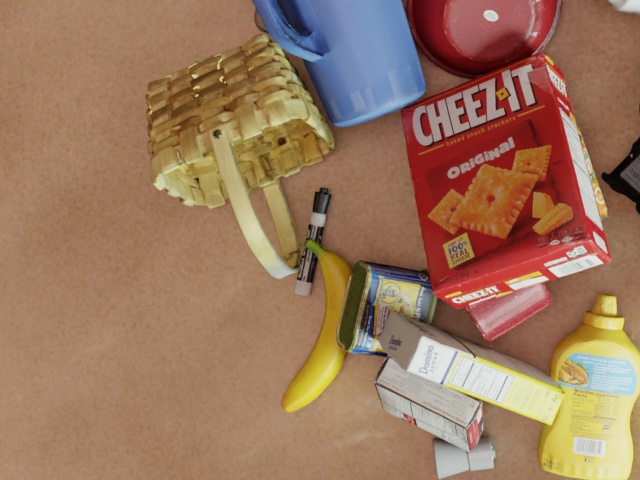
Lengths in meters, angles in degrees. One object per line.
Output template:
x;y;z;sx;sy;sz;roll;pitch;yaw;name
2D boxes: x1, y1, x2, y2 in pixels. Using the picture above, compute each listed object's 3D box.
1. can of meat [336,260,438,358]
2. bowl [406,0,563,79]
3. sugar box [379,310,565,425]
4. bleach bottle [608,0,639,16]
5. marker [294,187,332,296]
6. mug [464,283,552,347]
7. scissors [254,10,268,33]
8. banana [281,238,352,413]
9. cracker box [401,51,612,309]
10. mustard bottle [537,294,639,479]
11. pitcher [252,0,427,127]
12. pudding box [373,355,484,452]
0.071;0.076;1.137;0.083;0.057;0.102;10;97;-20;can of meat
0.169;-0.233;1.086;0.162;0.055;0.162;1;116;2;bowl
0.154;0.130;1.091;0.176;0.093;0.048;20;96;-18;sugar box
0.391;-0.241;1.041;0.251;0.102;0.068;6;93;3;bleach bottle
-0.008;0.001;1.181;0.020;0.020;0.121;13;96;9;marker
0.183;0.044;1.123;0.081;0.093;0.117;-32;52;6;mug
0.003;-0.282;1.161;0.202;0.016;0.096;-6;94;10;scissors
0.005;0.098;1.177;0.069;0.037;0.198;10;96;8;banana
0.178;-0.058;1.057;0.164;0.072;0.214;-20;63;25;cracker box
0.288;0.152;1.120;0.096;0.058;0.192;7;95;7;mustard bottle
0.013;-0.241;1.089;0.149;0.145;0.243;-21;100;4;pitcher
0.116;0.173;1.123;0.114;0.090;0.039;23;69;20;pudding box
